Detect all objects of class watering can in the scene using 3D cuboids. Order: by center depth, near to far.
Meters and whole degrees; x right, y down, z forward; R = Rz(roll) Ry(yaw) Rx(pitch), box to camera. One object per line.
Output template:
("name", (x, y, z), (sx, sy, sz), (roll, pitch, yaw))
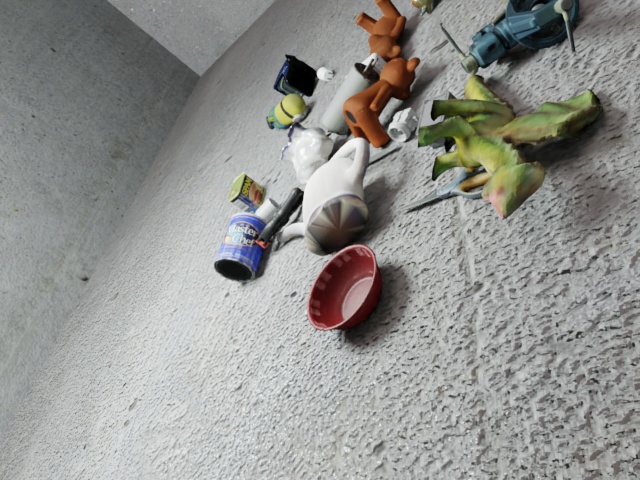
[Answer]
("watering can", (0.003, -0.054, 1.067), (0.341, 0.103, 0.230), (-52, 25, 32))

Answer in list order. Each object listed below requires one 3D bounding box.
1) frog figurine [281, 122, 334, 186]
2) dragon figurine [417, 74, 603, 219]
("frog figurine", (-0.013, -0.197, 1.268), (0.135, 0.122, 0.162), (-51, 62, 21))
("dragon figurine", (0.294, -0.179, 0.784), (0.242, 0.120, 0.419), (2, 43, 33))
